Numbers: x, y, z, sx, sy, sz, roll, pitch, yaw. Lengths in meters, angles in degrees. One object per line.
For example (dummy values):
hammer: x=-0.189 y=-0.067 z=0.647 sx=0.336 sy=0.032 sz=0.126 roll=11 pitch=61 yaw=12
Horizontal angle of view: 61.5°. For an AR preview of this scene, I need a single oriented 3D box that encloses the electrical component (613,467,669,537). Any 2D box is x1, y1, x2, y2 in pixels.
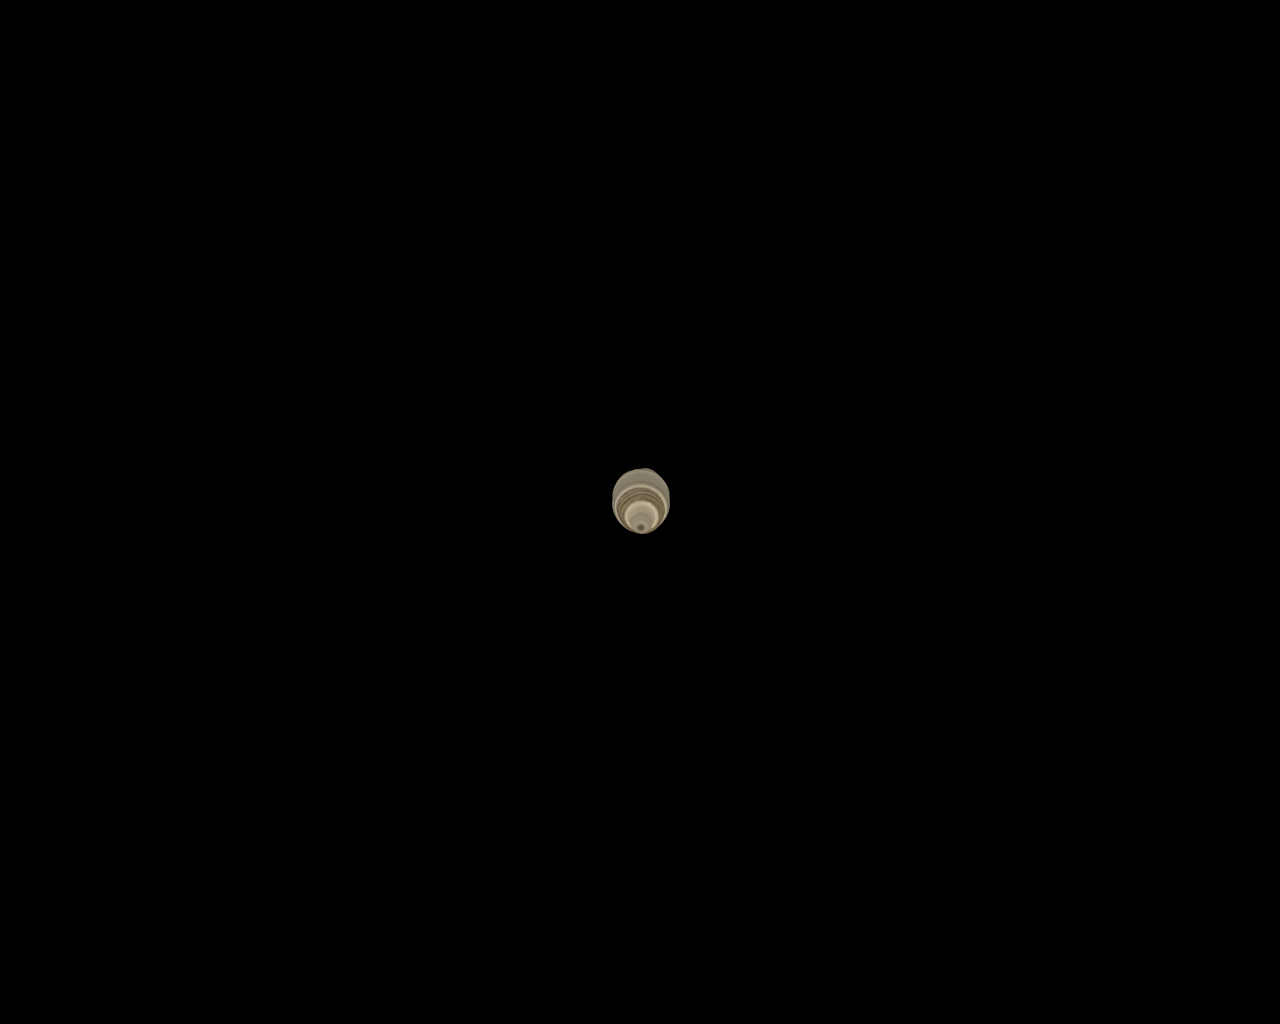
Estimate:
electrical component: x=0.001 y=-0.003 z=0.650 sx=0.035 sy=0.035 sz=0.061 roll=0 pitch=23 yaw=0
